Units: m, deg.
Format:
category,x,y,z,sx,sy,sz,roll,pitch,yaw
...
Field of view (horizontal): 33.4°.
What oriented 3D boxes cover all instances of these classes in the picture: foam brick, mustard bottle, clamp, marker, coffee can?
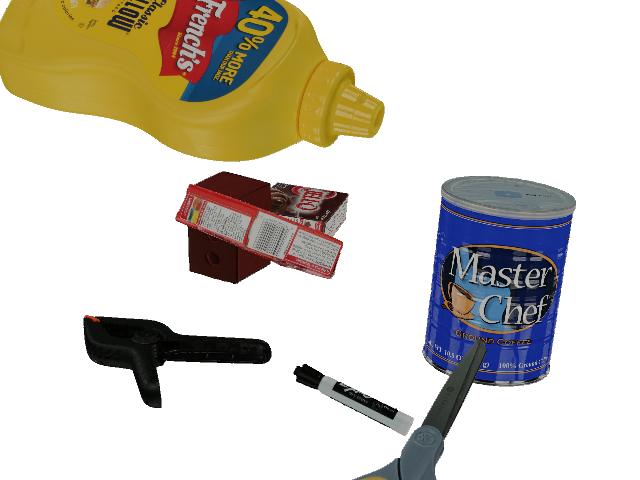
category,x,y,z,sx,sy,sz,roll,pitch,yaw
foam brick,-0.077,-0.012,0.908,0.053,0.078,0.051,14,25,31
mustard bottle,-0.059,-0.088,0.531,0.192,0.096,0.058,20,-34,16
clamp,-0.179,0.116,1.093,0.210,0.036,0.164,11,18,31
marker,0.029,0.148,0.999,0.121,0.020,0.020,25,7,15
coffee can,0.138,0.029,0.837,0.103,0.140,0.103,4,17,-1

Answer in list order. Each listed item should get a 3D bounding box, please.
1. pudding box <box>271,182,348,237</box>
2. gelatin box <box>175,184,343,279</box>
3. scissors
category,x,y,z,sx,sy,sz,roll,pitch,yaw
pudding box,-0.024,-0.030,1.230,0.090,0.039,0.113,8,23,12
gelatin box,-0.040,-0.005,0.711,0.073,0.030,0.089,21,0,42
scissors,0.069,0.126,0.588,0.096,0.016,0.201,24,45,35
